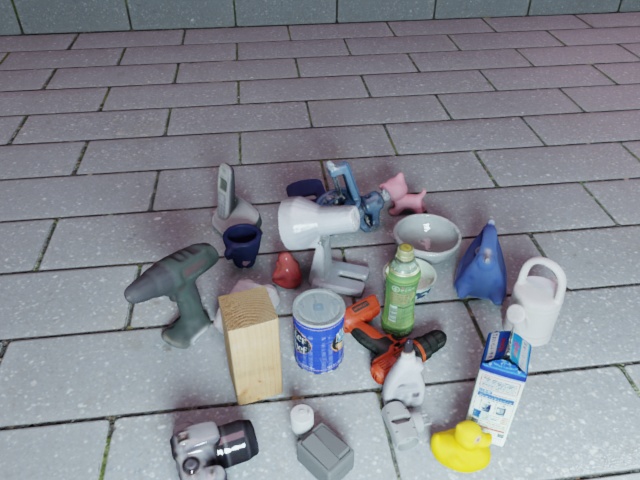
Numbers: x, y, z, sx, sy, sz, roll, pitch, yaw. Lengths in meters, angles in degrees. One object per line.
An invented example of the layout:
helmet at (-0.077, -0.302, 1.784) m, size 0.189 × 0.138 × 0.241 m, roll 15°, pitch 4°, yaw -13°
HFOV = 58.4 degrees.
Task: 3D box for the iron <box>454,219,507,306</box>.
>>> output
iron at (0.384, 0.029, 1.329) m, size 0.118 × 0.141 × 0.258 m, roll 10°, pitch 39°, yaw 12°

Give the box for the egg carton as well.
egg carton at (-0.154, 0.150, 1.231) m, size 0.107 × 0.069 × 0.150 m, roll 12°, pitch 40°, yaw 15°

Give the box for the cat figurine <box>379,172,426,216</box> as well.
cat figurine at (0.225, -0.124, 1.543) m, size 0.127 × 0.118 × 0.067 m, roll 11°, pitch 39°, yaw 13°

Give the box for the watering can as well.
watering can at (0.441, 0.122, 1.167) m, size 0.100 × 0.194 × 0.173 m, roll 15°, pitch 40°, yaw 18°

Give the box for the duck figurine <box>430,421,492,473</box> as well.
duck figurine at (0.243, 0.341, 0.974) m, size 0.104 × 0.086 × 0.077 m, roll 7°, pitch 39°, yaw 9°

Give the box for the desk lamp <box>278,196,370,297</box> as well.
desk lamp at (0.012, 0.005, 1.300) m, size 0.203 × 0.214 × 0.118 m, roll 9°, pitch 39°, yaw 12°

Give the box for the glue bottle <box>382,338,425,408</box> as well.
glue bottle at (0.155, 0.239, 1.034) m, size 0.078 × 0.173 × 0.037 m, roll -5°, pitch 38°, yaw -7°

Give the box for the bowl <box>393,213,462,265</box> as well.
bowl at (0.260, 0.010, 1.407) m, size 0.167 × 0.075 × 0.167 m, roll 0°, pitch 38°, yaw 0°

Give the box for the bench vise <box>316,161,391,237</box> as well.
bench vise at (0.073, -0.119, 1.453) m, size 0.208 × 0.220 × 0.121 m, roll -25°, pitch 44°, yaw -28°

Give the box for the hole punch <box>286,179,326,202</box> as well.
hole punch at (-0.028, -0.103, 1.537) m, size 0.109 × 0.091 × 0.100 m, roll -15°, pitch 40°, yaw -18°

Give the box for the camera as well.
camera at (-0.169, 0.354, 0.944) m, size 0.137 × 0.101 × 0.142 m, roll -14°, pitch 40°, yaw -17°

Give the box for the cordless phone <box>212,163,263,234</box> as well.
cordless phone at (-0.214, -0.092, 1.446) m, size 0.094 × 0.185 × 0.147 m, roll -31°, pitch 47°, yaw -33°

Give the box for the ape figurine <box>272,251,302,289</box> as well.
ape figurine at (-0.077, 0.064, 1.323) m, size 0.078 × 0.092 × 0.076 m, roll -25°, pitch 44°, yaw -28°

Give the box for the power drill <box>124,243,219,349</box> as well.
power drill at (-0.288, 0.116, 1.161) m, size 0.075 × 0.208 × 0.230 m, roll 19°, pitch 42°, yaw 23°

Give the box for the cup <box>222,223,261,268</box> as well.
cup at (-0.188, 0.029, 1.365) m, size 0.091 × 0.095 × 0.118 m, roll 15°, pitch 40°, yaw 18°
